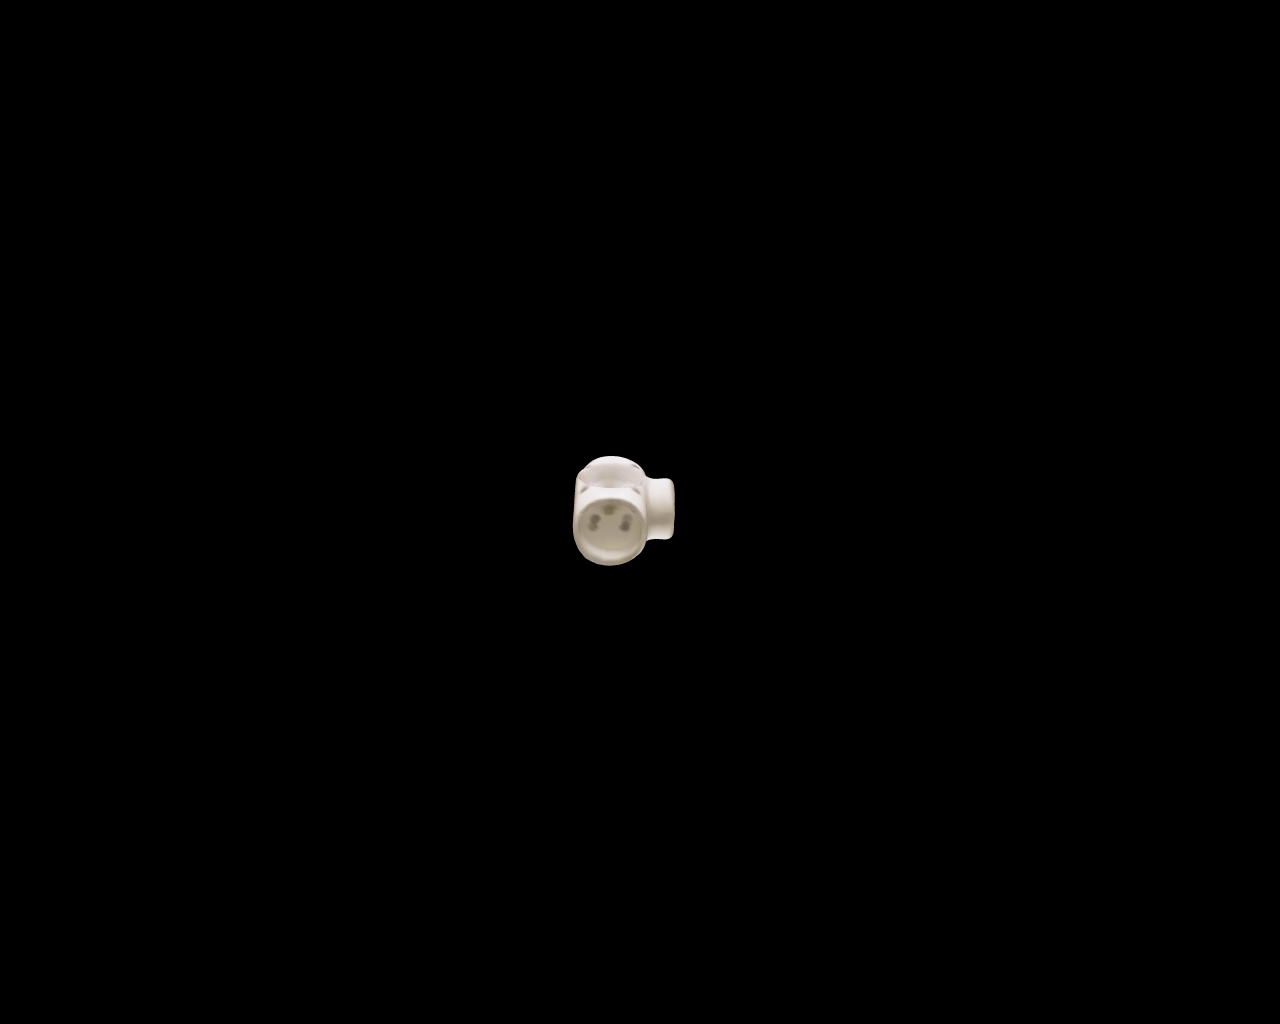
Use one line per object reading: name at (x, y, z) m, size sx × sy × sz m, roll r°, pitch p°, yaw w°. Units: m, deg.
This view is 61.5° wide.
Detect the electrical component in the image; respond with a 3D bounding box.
electrical component at (0.001, -0.003, 0.650) m, size 0.079 × 0.044 × 0.077 m, roll 0°, pitch 21°, yaw 0°
